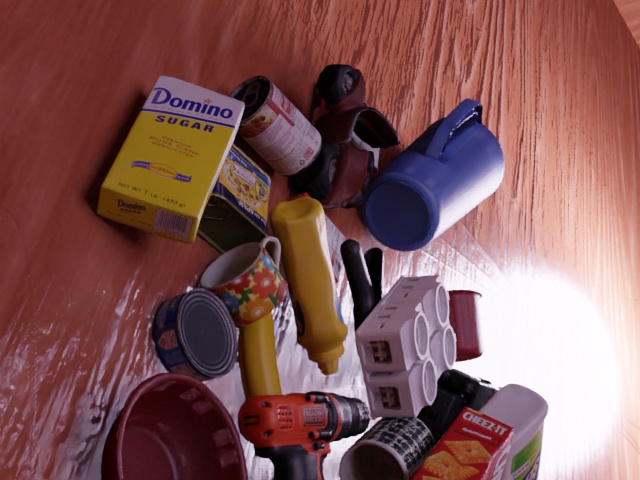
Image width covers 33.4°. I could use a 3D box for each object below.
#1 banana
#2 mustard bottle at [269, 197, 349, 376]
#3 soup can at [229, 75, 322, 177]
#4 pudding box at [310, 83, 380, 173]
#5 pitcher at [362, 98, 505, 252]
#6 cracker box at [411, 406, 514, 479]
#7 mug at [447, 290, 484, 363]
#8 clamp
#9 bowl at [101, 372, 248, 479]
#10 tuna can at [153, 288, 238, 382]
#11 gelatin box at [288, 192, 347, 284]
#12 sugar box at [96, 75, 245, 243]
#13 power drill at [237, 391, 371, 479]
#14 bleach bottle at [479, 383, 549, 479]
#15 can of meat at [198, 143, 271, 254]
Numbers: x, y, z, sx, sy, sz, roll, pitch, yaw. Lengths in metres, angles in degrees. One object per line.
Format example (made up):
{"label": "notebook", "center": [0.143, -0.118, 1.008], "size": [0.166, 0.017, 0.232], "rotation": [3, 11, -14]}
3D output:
{"label": "banana", "center": [-0.051, 0.140, 1.070], "size": [0.069, 0.037, 0.198], "rotation": [19, 57, -52]}
{"label": "mustard bottle", "center": [-0.007, 0.055, 1.143], "size": [0.096, 0.058, 0.191], "rotation": [-122, -161, -73]}
{"label": "soup can", "center": [-0.052, -0.126, 1.196], "size": [0.102, 0.069, 0.068], "rotation": [43, 39, -38]}
{"label": "pudding box", "center": [0.035, -0.147, 1.380], "size": [0.113, 0.039, 0.090], "rotation": [42, 42, -35]}
{"label": "pitcher", "center": [0.153, -0.084, 1.438], "size": [0.242, 0.145, 0.149], "rotation": [-39, 105, -56]}
{"label": "cracker box", "center": [0.135, 0.303, 1.160], "size": [0.213, 0.072, 0.164], "rotation": [-32, 139, -59]}
{"label": "mug", "center": [0.166, 0.112, 1.383], "size": [0.117, 0.093, 0.081], "rotation": [39, 45, -67]}
{"label": "clamp", "center": [0.055, 0.079, 1.259], "size": [0.120, 0.039, 0.171], "rotation": [27, 53, -61]}
{"label": "bowl", "center": [-0.130, 0.195, 0.890], "size": [0.162, 0.055, 0.162], "rotation": [35, 45, -44]}
{"label": "tuna can", "center": [-0.116, 0.091, 0.997], "size": [0.086, 0.034, 0.086], "rotation": [35, 45, -45]}
{"label": "gelatin box", "center": [-0.008, 0.002, 1.230], "size": [0.089, 0.030, 0.073], "rotation": [49, 35, -33]}
{"label": "sugar box", "center": [-0.138, -0.081, 1.010], "size": [0.093, 0.048, 0.176], "rotation": [18, 47, -4]}
{"label": "power drill", "center": [-0.004, 0.238, 1.017], "size": [0.184, 0.057, 0.187], "rotation": [10, 69, -52]}
{"label": "bleach bottle", "center": [0.238, 0.301, 1.339], "size": [0.102, 0.068, 0.251], "rotation": [-38, 137, -30]}
{"label": "can of meat", "center": [-0.095, -0.045, 1.090], "size": [0.102, 0.058, 0.084], "rotation": [42, 38, -40]}
